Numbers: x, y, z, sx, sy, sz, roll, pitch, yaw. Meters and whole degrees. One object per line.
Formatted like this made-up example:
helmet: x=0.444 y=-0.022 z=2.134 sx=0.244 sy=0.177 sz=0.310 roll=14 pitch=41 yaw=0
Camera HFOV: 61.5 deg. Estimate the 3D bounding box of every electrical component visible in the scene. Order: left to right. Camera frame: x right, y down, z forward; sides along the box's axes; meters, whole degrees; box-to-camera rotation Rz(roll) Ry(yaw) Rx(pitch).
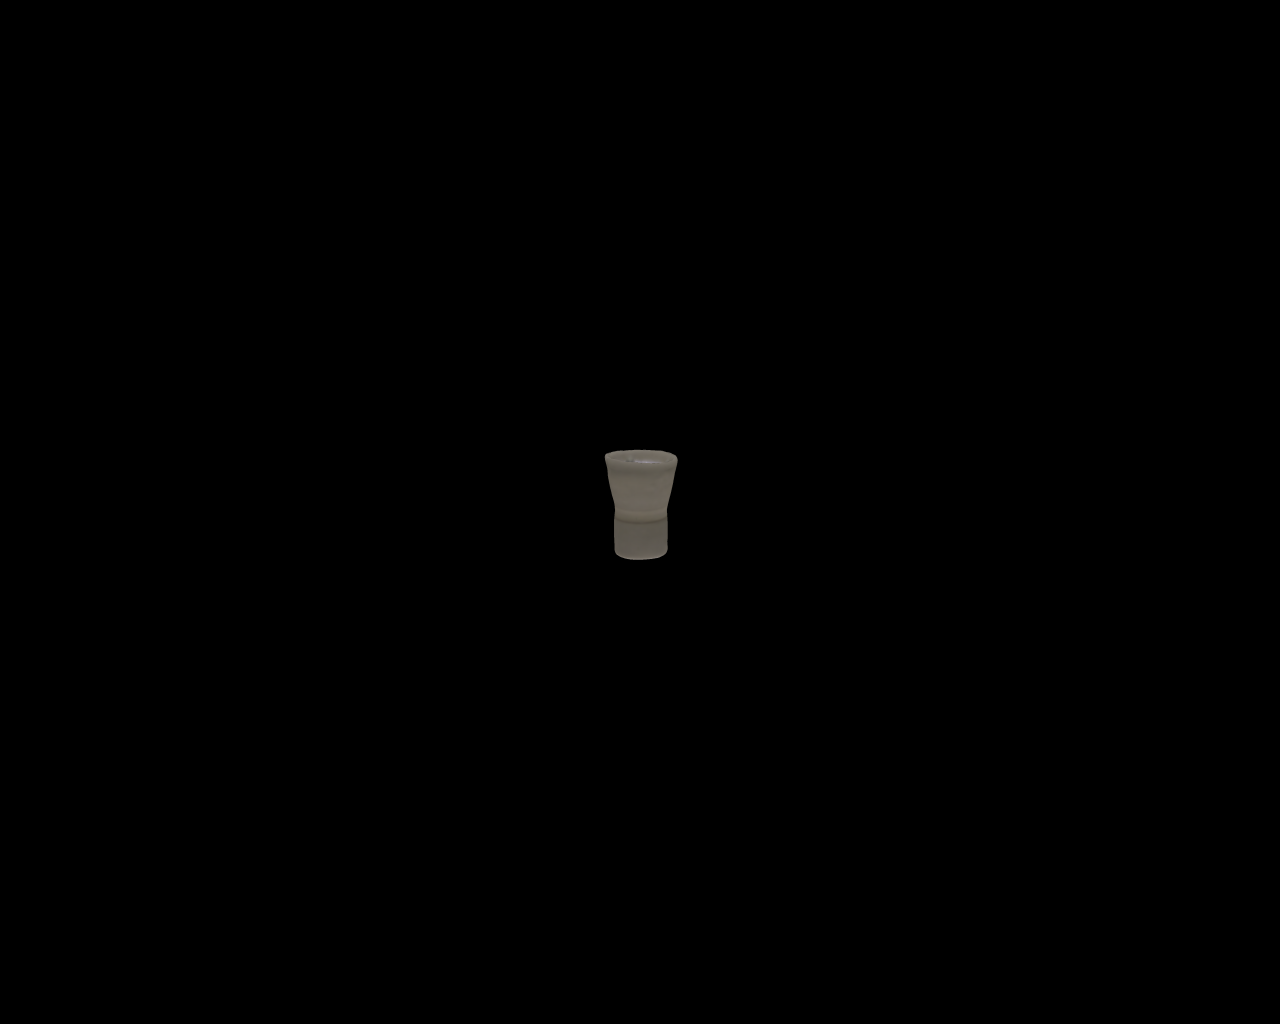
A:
electrical component: x=0.001 y=-0.003 z=0.650 sx=0.044 sy=0.065 sz=0.044 roll=0 pitch=13 yaw=0
